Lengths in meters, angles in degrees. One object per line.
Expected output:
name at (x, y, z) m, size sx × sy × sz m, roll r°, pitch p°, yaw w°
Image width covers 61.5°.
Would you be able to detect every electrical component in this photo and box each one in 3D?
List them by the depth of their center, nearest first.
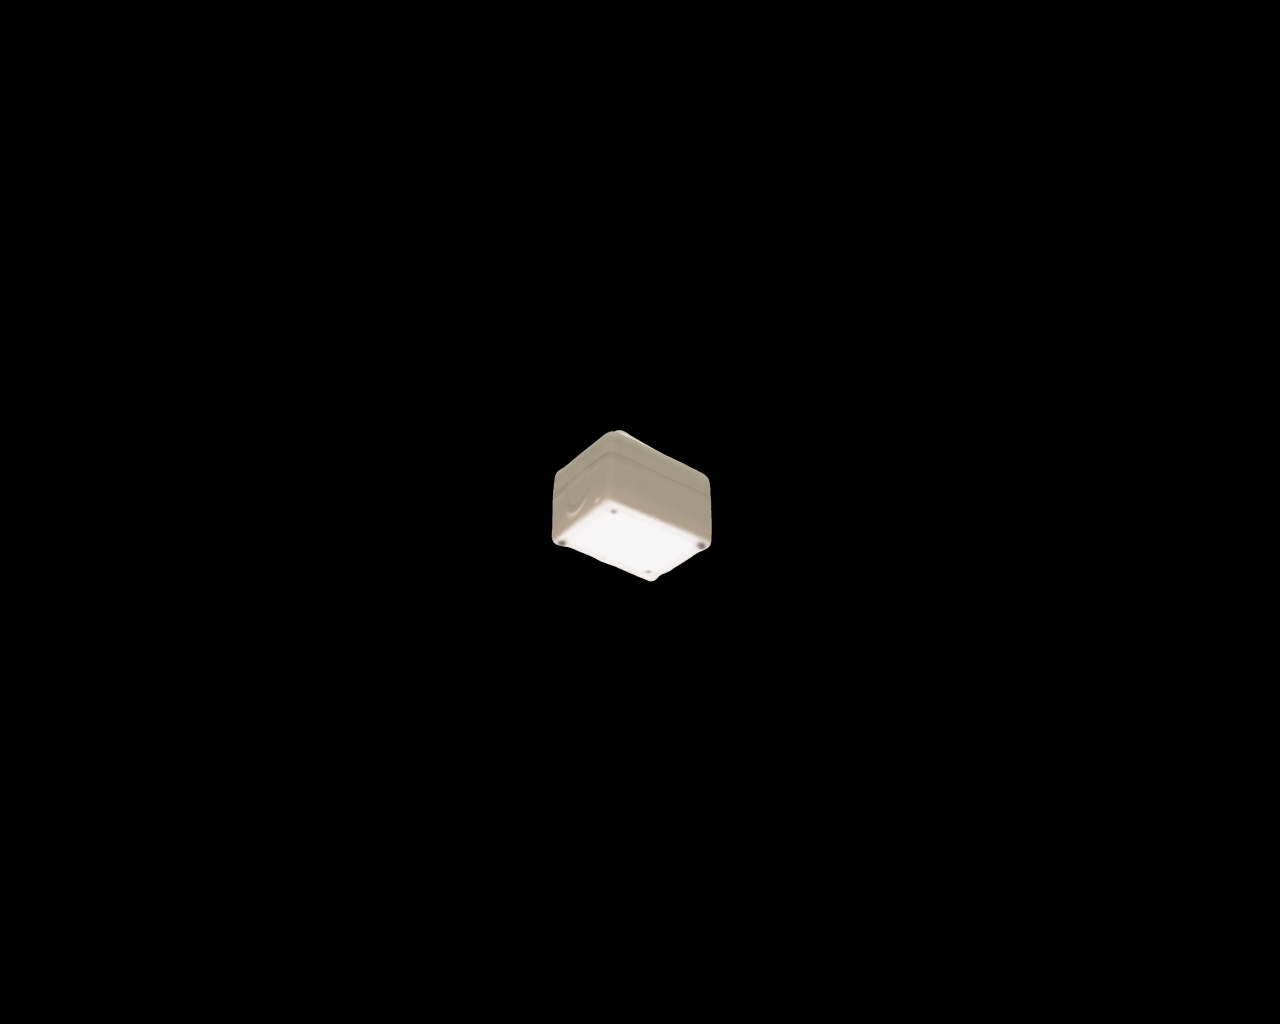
electrical component at (0.001, -0.003, 0.650) m, size 0.096 × 0.061 × 0.061 m, roll 24°, pitch -41°, yaw -31°
